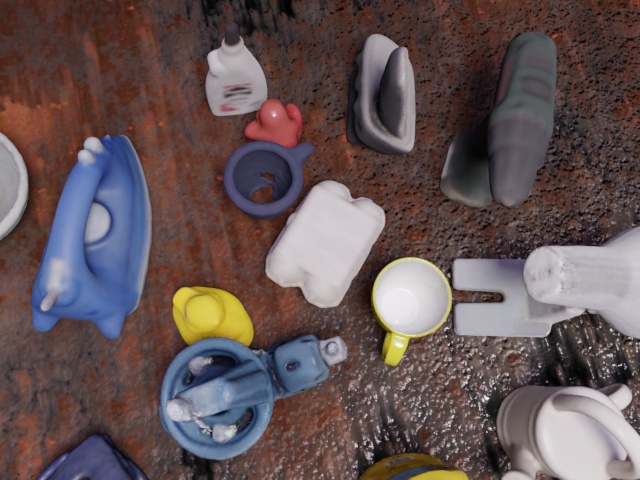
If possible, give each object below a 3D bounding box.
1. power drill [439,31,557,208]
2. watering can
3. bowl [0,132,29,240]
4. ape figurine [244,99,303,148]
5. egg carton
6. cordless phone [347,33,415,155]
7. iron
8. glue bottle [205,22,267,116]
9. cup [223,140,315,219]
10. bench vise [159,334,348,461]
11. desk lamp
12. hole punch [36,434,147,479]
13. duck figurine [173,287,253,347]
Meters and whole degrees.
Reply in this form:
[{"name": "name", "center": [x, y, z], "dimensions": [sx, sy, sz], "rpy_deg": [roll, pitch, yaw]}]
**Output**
[{"name": "power drill", "center": [0.211, -0.115, 0.676], "dimensions": [0.075, 0.208, 0.230], "rpy_deg": [17, 75, 0]}, {"name": "watering can", "center": [0.266, 0.211, 0.604], "dimensions": [0.101, 0.194, 0.173], "rpy_deg": [33, 75, 4]}, {"name": "bowl", "center": [-0.416, -0.051, 0.668], "dimensions": [0.167, 0.074, 0.167], "rpy_deg": [1, 76, -5]}, {"name": "ape figurine", "center": [-0.057, -0.145, 0.718], "dimensions": [0.078, 0.092, 0.076], "rpy_deg": [-10, 77, -8]}, {"name": "egg carton", "center": [0.006, 0.002, 0.698], "dimensions": [0.107, 0.069, 0.150], "rpy_deg": [29, 75, 3]}, {"name": "cordless phone", "center": [0.089, -0.199, 0.697], "dimensions": [0.094, 0.185, 0.147], "rpy_deg": [1, 75, -5]}, {"name": "iron", "center": [-0.259, -0.026, 0.642], "dimensions": [0.118, 0.141, 0.258], "rpy_deg": [6, 75, -4]}, {"name": "glue bottle", "center": [-0.103, -0.205, 0.687], "dimensions": [0.078, 0.173, 0.037], "rpy_deg": [-14, 77, -8]}, {"name": "cup", "center": [-0.058, -0.070, 0.697], "dimensions": [0.118, 0.095, 0.091], "rpy_deg": [-38, 82, -13]}, {"name": "bench vise", "center": [-0.077, 0.135, 0.578], "dimensions": [0.207, 0.219, 0.121], "rpy_deg": [-38, 82, -13]}, {"name": "desk lamp", "center": [0.276, 0.055, 0.635], "dimensions": [0.203, 0.213, 0.118], "rpy_deg": [1, 75, -5]}, {"name": "hole punch", "center": [-0.247, 0.269, 0.594], "dimensions": [0.101, 0.091, 0.109], "rpy_deg": [44, 76, 6]}, {"name": "duck figurine", "center": [-0.125, 0.090, 0.654], "dimensions": [0.104, 0.086, 0.077], "rpy_deg": [36, 75, 4]}]
